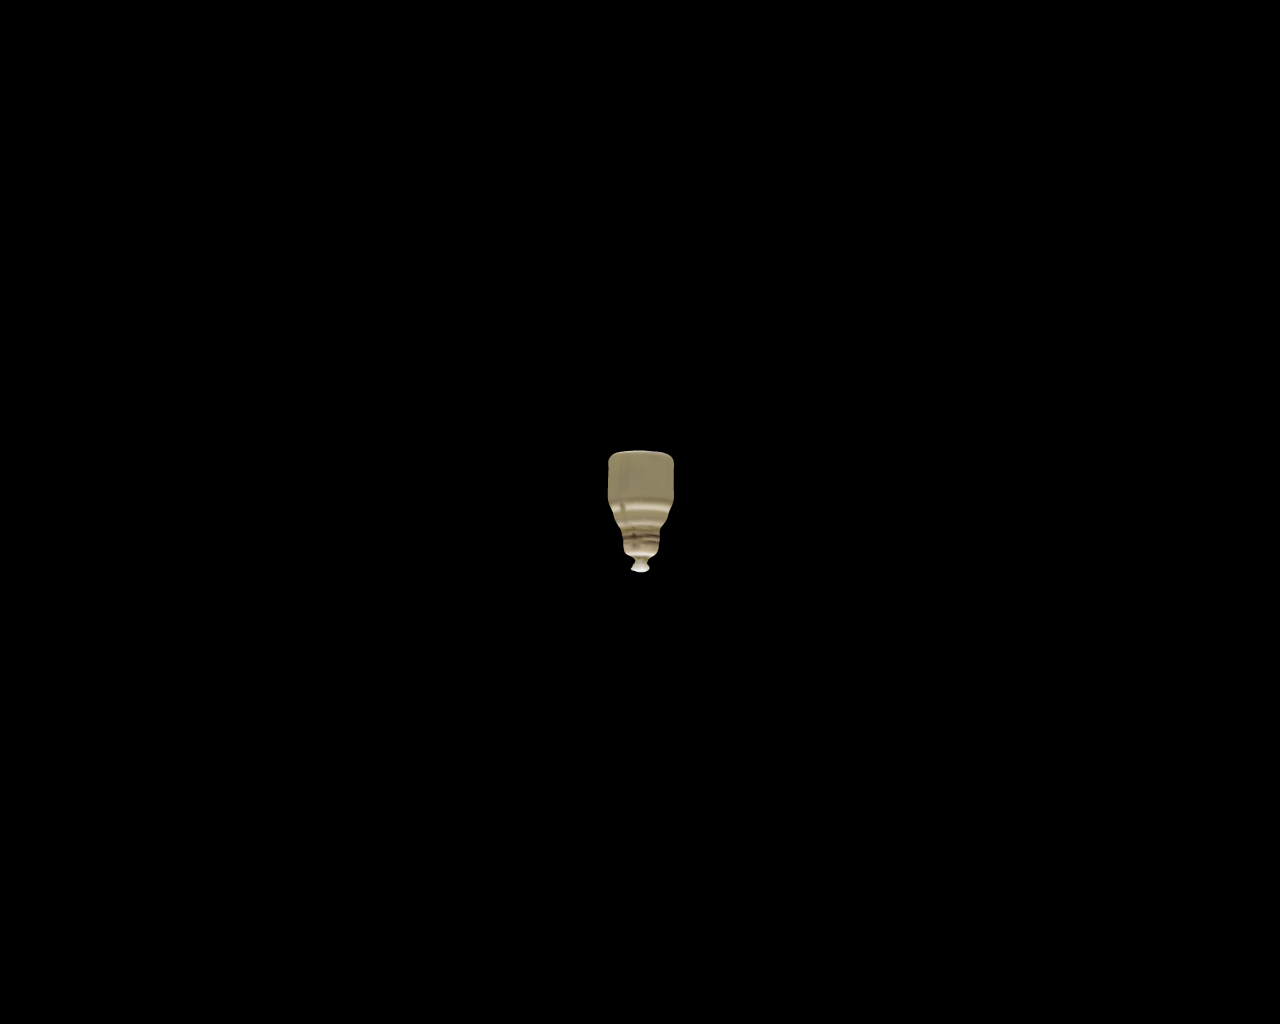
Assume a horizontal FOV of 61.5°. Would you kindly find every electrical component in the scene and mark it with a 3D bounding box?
[{"bbox_3d":[0.001,-0.003,0.650,0.040,0.078,0.040,0,-7,0],"label":"electrical component"}]
